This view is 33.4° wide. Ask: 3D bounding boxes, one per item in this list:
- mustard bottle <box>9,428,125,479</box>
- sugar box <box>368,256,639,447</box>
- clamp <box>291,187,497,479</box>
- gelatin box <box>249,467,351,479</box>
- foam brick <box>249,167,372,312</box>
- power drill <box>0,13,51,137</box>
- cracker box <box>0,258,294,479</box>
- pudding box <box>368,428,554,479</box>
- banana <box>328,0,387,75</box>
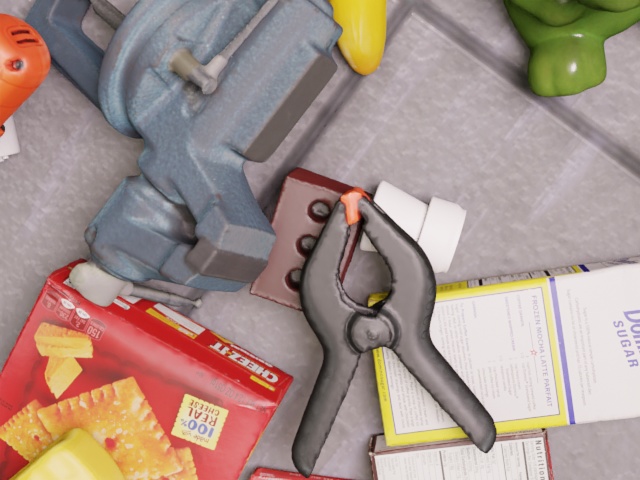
[{"bbox_3d":[-0.115,0.209,0.626,0.096,0.058,0.191,-40,93,13],"label":"mustard bottle"},{"bbox_3d":[0.121,0.068,0.653,0.176,0.048,0.093,-8,95,6],"label":"sugar box"},{"bbox_3d":[0.023,0.059,0.621,0.120,0.039,0.171,-18,93,1],"label":"clamp"},{"bbox_3d":[-0.012,0.197,0.695,0.073,0.030,0.089,7,98,7],"label":"gelatin box"},{"bbox_3d":[-0.004,0.001,0.658,0.053,0.051,0.078,18,99,4],"label":"foam brick"},{"bbox_3d":[-0.260,-0.112,0.612,0.185,0.057,0.187,-37,89,25],"label":"power drill"},{"bbox_3d":[-0.139,0.145,0.685,0.164,0.072,0.214,29,101,4],"label":"cracker box"},{"bbox_3d":[0.092,0.164,0.673,0.113,0.039,0.090,-8,95,7],"label":"pudding box"},{"bbox_3d":[0.034,-0.182,0.596,0.037,0.069,0.198,37,124,36],"label":"banana"}]
